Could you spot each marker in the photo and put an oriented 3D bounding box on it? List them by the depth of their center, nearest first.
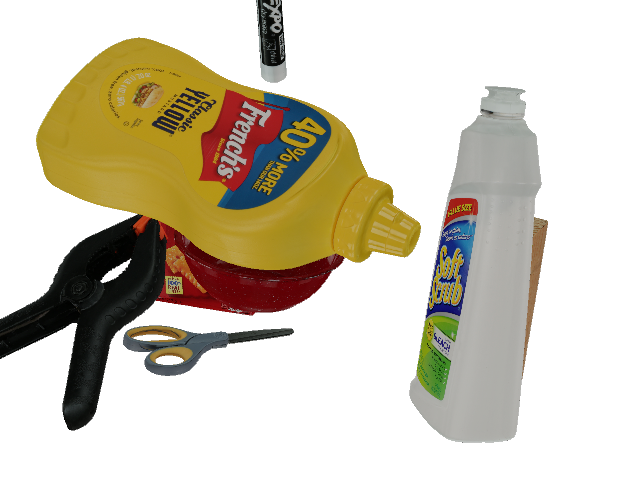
[{"bbox_3d":[-0.035,-0.162,0.737,0.020,0.020,0.121,0,-43,2],"label":"marker"}]

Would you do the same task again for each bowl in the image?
[{"bbox_3d":[-0.059,0.022,1.002,0.162,0.055,0.162,6,24,-3],"label":"bowl"}]

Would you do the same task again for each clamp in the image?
[{"bbox_3d":[-0.172,0.046,0.740,0.120,0.171,0.039,16,-38,18],"label":"clamp"}]

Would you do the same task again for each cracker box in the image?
[{"bbox_3d":[-0.164,-0.003,1.615,0.164,0.214,0.072,9,18,8],"label":"cracker box"}]

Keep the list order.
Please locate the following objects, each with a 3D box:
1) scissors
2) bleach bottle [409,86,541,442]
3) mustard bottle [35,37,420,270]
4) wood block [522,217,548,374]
[{"bbox_3d":[-0.117,0.121,1.188,0.201,0.016,0.096,3,26,-16],"label":"scissors"},{"bbox_3d":[0.117,0.014,0.778,0.068,0.251,0.103,1,14,-13],"label":"bleach bottle"},{"bbox_3d":[-0.039,-0.036,0.533,0.192,0.058,0.096,24,53,18],"label":"mustard bottle"},{"bbox_3d":[0.189,0.075,1.211,0.090,0.206,0.090,16,25,25],"label":"wood block"}]
